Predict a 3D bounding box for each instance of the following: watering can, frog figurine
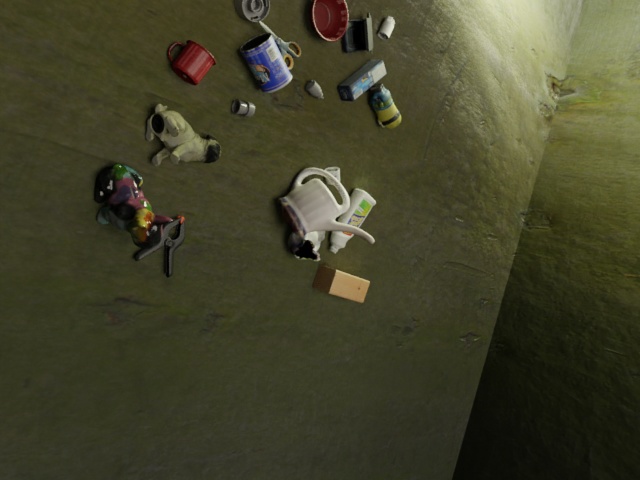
[{"bbox_3d":[0.005,-0.084,1.665,0.225,0.353,0.102,-31,157,-8],"label":"watering can"},{"bbox_3d":[-0.045,-0.014,1.773,0.135,0.121,0.163,44,34,-33],"label":"frog figurine"}]
